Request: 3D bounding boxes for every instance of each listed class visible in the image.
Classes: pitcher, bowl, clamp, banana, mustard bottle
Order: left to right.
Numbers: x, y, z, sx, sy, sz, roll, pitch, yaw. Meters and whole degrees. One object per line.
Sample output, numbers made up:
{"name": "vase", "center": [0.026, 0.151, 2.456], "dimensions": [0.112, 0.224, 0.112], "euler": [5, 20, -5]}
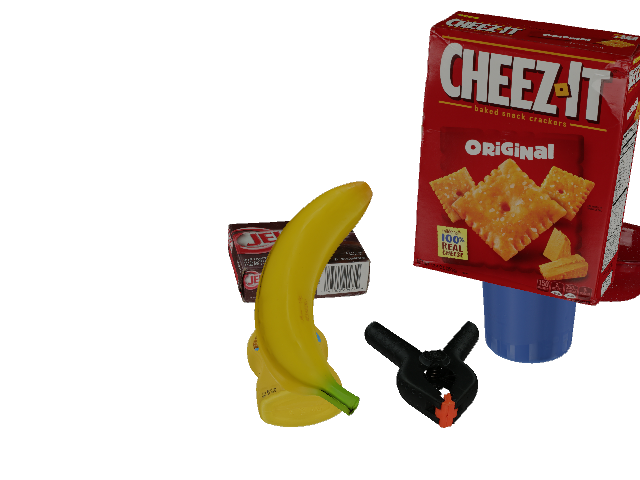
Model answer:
{"name": "mustard bottle", "center": [-0.037, 0.139, 1.257], "dimensions": [0.096, 0.058, 0.192], "euler": [-8, 30, -8]}
{"name": "banana", "center": [-0.006, 0.029, 0.694], "dimensions": [0.069, 0.197, 0.037], "euler": [15, -43, -9]}
{"name": "clamp", "center": [0.121, 0.126, 1.068], "dimensions": [0.120, 0.039, 0.171], "euler": [-9, 29, -10]}
{"name": "pitcher", "center": [0.267, 0.020, 1.310], "dimensions": [0.149, 0.243, 0.145], "euler": [3, 24, 14]}
{"name": "bowl", "center": [0.282, 0.022, 1.090], "dimensions": [0.162, 0.055, 0.162], "euler": [4, 17, -1]}

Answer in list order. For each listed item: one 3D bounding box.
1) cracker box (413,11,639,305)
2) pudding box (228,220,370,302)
{"name": "cracker box", "center": [0.167, -0.066, 0.874], "dimensions": [0.164, 0.214, 0.072], "euler": [14, 28, 24]}
{"name": "pudding box", "center": [-0.021, 0.016, 0.940], "dimensions": [0.113, 0.039, 0.090], "euler": [-2, 27, -13]}
